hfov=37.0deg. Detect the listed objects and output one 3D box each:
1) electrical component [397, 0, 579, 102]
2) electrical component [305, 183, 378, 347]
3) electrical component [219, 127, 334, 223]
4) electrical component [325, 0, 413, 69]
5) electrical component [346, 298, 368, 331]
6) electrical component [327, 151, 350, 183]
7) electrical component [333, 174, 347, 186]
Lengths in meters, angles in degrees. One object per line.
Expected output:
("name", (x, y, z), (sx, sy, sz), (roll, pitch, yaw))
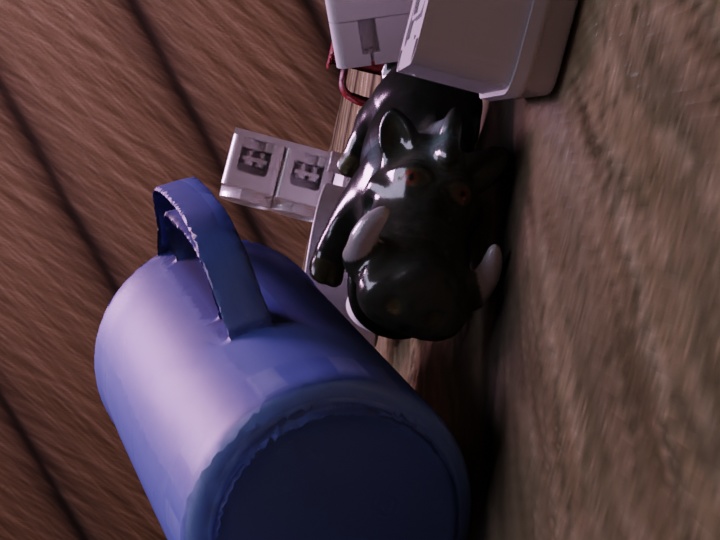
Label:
("electrical component", (0.059, -0.130, 0.445), (0.078, 0.057, 0.113), (-114, 38, -82))
("electrical component", (0.000, 0.000, 0.711), (0.108, 0.060, 0.108), (8, -90, -86))
("electrical component", (-0.055, -0.081, 1.036), (0.089, 0.150, 0.061), (160, 125, -84))
("electrical component", (0.029, -0.140, 0.537), (0.050, 0.089, 0.055), (-86, -12, -60))
("electrical component", (0.022, -0.015, 0.630), (0.079, 0.044, 0.077), (-83, 8, -54))
("electrical component", (0.005, -0.083, 0.893), (0.048, 0.062, 0.048), (-167, 90, -85))
("electrical component", (-0.001, -0.058, 0.951), (0.080, 0.051, 0.080), (-167, 90, -85))
